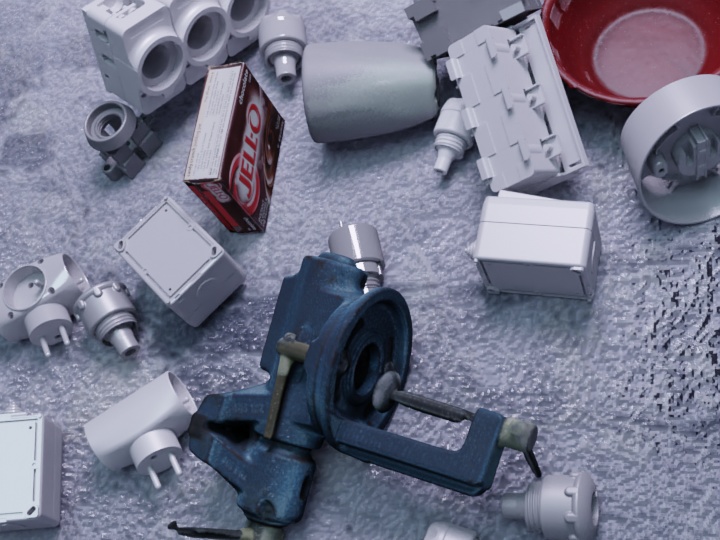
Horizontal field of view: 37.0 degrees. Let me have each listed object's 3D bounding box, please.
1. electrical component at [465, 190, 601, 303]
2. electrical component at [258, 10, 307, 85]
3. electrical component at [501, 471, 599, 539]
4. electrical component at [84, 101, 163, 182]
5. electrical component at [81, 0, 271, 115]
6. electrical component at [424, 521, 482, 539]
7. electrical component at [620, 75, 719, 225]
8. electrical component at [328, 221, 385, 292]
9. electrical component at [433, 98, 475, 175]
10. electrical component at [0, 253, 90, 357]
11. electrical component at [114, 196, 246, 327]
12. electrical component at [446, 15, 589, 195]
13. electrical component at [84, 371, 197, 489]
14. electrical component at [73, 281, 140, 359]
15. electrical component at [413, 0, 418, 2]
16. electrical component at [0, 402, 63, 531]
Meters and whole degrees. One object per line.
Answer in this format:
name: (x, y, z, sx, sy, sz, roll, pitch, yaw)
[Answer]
electrical component: (0.125, -0.019, 0.790, 0.096, 0.061, 0.061, 5, 67, 20)
electrical component: (-0.067, -0.193, 0.946, 0.043, 0.043, 0.062, -13, 64, 12)
electrical component: (0.126, 0.158, 0.717, 0.062, 0.048, 0.048, -4, 64, 25)
electrical component: (-0.212, -0.118, 0.951, 0.048, 0.055, 0.066, 32, 79, 28)
electrical component: (-0.153, -0.214, 0.933, 0.062, 0.089, 0.150, 34, 60, 28)
electrical component: (0.074, 0.192, 0.723, 0.061, 0.035, 0.035, 13, 71, 21)
electrical component: (0.239, -0.088, 0.768, 0.099, 0.099, 0.064, -23, 55, 7)
electrical component: (0.000, 0.000, 0.835, 0.040, 0.040, 0.078, -17, 62, 10)
electrical component: (0.075, -0.105, 0.863, 0.035, 0.035, 0.061, 16, 75, 24)
electrical component: (-0.265, 0.037, 0.902, 0.077, 0.044, 0.079, -31, 60, 2)
electrical component: (-0.148, -0.009, 0.875, 0.062, 0.061, 0.096, -45, 61, -6)
electrical component: (0.114, -0.121, 0.813, 0.079, 0.063, 0.121, -24, 78, 42)
electrical component: (-0.161, 0.130, 0.824, 0.077, 0.043, 0.079, -33, 60, 1)
electrical component: (-0.202, 0.043, 0.879, 0.048, 0.048, 0.062, -36, 67, 0)
electrical component: (0.079, -0.235, 0.917, 0.055, 0.045, 0.045, 27, 76, 27)
electrical component: (-0.268, 0.152, 0.836, 0.062, 0.061, 0.096, -5, 69, 1)
